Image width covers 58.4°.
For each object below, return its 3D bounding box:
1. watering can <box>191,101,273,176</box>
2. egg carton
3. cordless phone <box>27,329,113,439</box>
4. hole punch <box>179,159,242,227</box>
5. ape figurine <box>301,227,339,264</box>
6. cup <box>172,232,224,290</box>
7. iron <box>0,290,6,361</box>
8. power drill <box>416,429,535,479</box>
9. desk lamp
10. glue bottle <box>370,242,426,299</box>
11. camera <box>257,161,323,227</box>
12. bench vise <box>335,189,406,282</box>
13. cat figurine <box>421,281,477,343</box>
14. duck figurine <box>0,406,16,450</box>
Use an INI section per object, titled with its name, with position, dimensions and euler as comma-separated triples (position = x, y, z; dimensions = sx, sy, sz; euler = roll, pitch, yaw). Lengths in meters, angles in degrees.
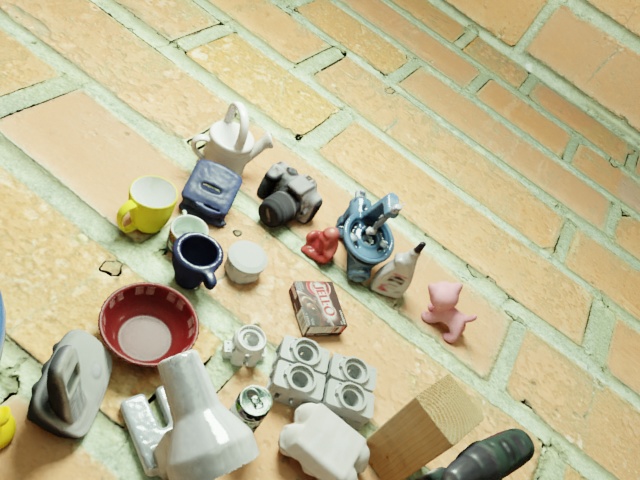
[watering can]
position = -0.187, -0.214, 1.240
dimensions = 0.173, 0.194, 0.100
euler = -25, 66, -42
[egg carton]
position = 0.008, 0.342, 0.940
dimensions = 0.150, 0.069, 0.107
euler = 37, 43, 5
[cordless phone]
position = -0.342, 0.180, 0.803
dimensions = 0.094, 0.185, 0.147
euler = 17, 45, -15
[hole punch]
position = -0.225, -0.098, 1.189
dimensions = 0.109, 0.091, 0.101
euler = 24, 44, -8
[ape figurine]
position = 0.011, 0.004, 1.230
dimensions = 0.076, 0.092, 0.077
euler = 0, 51, -29
[cup]
position = -0.225, 0.057, 1.046
dimensions = 0.092, 0.095, 0.117
euler = -13, 59, -37
[iron]
position = -0.512, 0.096, 0.815
dimensions = 0.119, 0.141, 0.258
euler = 8, 48, -23
[power drill]
position = 0.237, 0.384, 0.931
dimensions = 0.230, 0.208, 0.075
euler = -11, 57, -36
[desk lamp]
position = -0.188, 0.260, 0.797
dimensions = 0.118, 0.213, 0.203
euler = -15, 60, -38
[glue bottle]
position = 0.176, 0.058, 1.216
dimensions = 0.078, 0.173, 0.037
euler = 17, 45, -15
[camera]
position = -0.081, -0.098, 1.264
dimensions = 0.143, 0.100, 0.137
euler = 42, 44, 10
[bench vise]
position = 0.099, -0.045, 1.231
dimensions = 0.122, 0.219, 0.207
euler = -3, 53, -31
[cat figurine]
position = 0.280, 0.142, 1.239
dimensions = 0.127, 0.117, 0.067
euler = 40, 44, 9
[duck figurine]
position = -0.459, 0.241, 0.754
dimensions = 0.105, 0.086, 0.077
euler = 3, 50, -27
